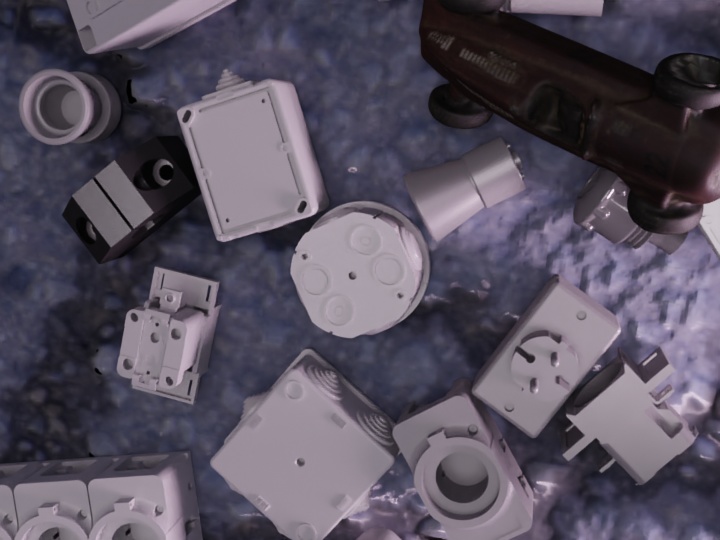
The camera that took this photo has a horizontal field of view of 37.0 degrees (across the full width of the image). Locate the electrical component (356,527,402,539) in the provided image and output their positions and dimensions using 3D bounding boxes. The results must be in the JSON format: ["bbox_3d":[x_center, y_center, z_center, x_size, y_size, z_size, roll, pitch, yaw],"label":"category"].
[{"bbox_3d":[-0.004,0.209,0.668,0.054,0.059,0.095,44,103,2],"label":"electrical component"}]

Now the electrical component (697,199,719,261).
[{"bbox_3d":[0.211,-0.048,0.592,0.062,0.061,0.096,-32,88,19],"label":"electrical component"}]

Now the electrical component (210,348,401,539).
[{"bbox_3d":[-0.032,0.112,0.665,0.100,0.048,0.099,42,103,2],"label":"electrical component"}]

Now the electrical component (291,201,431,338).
[{"bbox_3d":[0.000,0.000,0.642,0.080,0.051,0.080,1,98,10],"label":"electrical component"}]

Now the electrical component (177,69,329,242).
[{"bbox_3d":[-0.063,-0.072,0.638,0.062,0.061,0.096,-16,95,11],"label":"electrical component"}]

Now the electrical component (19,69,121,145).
[{"bbox_3d":[-0.175,-0.099,0.657,0.045,0.055,0.045,1,98,10],"label":"electrical component"}]

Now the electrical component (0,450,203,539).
[{"bbox_3d":[-0.184,0.173,0.694,0.150,0.062,0.089,-6,97,11],"label":"electrical component"}]

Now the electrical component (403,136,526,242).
[{"bbox_3d":[0.064,-0.050,0.630,0.065,0.044,0.044,-26,93,8],"label":"electrical component"}]

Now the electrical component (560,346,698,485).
[{"bbox_3d":[0.159,0.087,0.631,0.064,0.042,0.081,45,103,-2],"label":"electrical component"}]

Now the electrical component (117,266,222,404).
[{"bbox_3d":[-0.118,0.043,0.663,0.042,0.064,0.081,14,101,9],"label":"electrical component"}]

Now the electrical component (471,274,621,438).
[{"bbox_3d":[0.106,0.053,0.618,0.047,0.076,0.083,37,102,3],"label":"electrical component"}]

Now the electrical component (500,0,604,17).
[{"bbox_3d":[0.097,-0.166,0.605,0.081,0.043,0.043,5,99,10],"label":"electrical component"}]

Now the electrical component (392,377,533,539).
[{"bbox_3d":[0.063,0.118,0.645,0.050,0.056,0.089,-28,92,13],"label":"electrical component"}]

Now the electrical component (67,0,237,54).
[{"bbox_3d":[-0.125,-0.191,0.612,0.109,0.056,0.108,-14,96,43],"label":"electrical component"}]

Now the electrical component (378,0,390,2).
[{"bbox_3d":[0.030,-0.176,0.618,0.046,0.040,0.040,-9,96,17],"label":"electrical component"}]

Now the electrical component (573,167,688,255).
[{"bbox_3d":[0.157,-0.033,0.614,0.062,0.048,0.048,34,102,-3],"label":"electrical component"}]
